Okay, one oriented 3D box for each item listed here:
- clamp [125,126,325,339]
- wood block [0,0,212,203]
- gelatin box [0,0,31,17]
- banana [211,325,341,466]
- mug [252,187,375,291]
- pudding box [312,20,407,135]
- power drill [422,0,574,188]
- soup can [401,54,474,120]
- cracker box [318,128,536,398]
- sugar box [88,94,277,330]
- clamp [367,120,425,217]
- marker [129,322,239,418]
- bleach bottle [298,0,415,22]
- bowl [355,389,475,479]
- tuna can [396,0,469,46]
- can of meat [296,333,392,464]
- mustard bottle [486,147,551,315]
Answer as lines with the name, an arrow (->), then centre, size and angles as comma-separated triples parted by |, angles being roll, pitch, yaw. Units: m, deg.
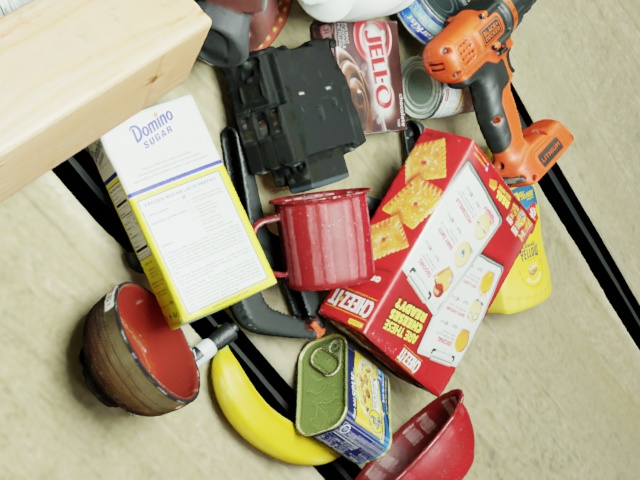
clamp -> -0.072, 0.026, 0.965 | 0.164, 0.036, 0.210 | -48, 117, -29
wood block -> -0.193, -0.125, 0.803 | 0.090, 0.091, 0.205 | 47, 57, 5
gelatin box -> -0.237, -0.199, 0.822 | 0.089, 0.030, 0.073 | -36, 115, -34
banana -> -0.043, 0.164, 0.994 | 0.197, 0.037, 0.069 | 50, 61, -30
mug -> -0.006, 0.001, 0.950 | 0.117, 0.093, 0.081 | -9, 96, -18
pudding box -> 0.040, -0.160, 1.055 | 0.089, 0.039, 0.113 | -10, 98, -41
power drill -> 0.193, -0.162, 1.087 | 0.184, 0.057, 0.187 | -43, 116, -32
soup can -> 0.137, -0.164, 1.120 | 0.102, 0.069, 0.068 | -13, 100, -40
cracker box -> 0.110, 0.024, 1.053 | 0.164, 0.072, 0.213 | 43, 74, -46
sugar box -> -0.116, -0.024, 0.887 | 0.093, 0.048, 0.176 | -23, 87, -30
clamp -> 0.098, -0.025, 1.111 | 0.120, 0.039, 0.171 | -43, 119, -24
marker -> -0.119, 0.111, 0.928 | 0.121, 0.020, 0.020 | -37, 114, -25
bleach bottle -> 0.026, -0.232, 0.946 | 0.250, 0.068, 0.102 | -54, 126, -65
bowl -> 0.098, 0.220, 1.032 | 0.055, 0.162, 0.162 | 46, 59, -1
tuna can -> 0.117, -0.240, 1.099 | 0.086, 0.034, 0.086 | 24, 48, -30
can of meat -> 0.025, 0.154, 1.021 | 0.083, 0.058, 0.102 | 40, 38, -39
mustard bottle -> 0.209, -0.019, 1.193 | 0.096, 0.058, 0.191 | -19, 103, -41
